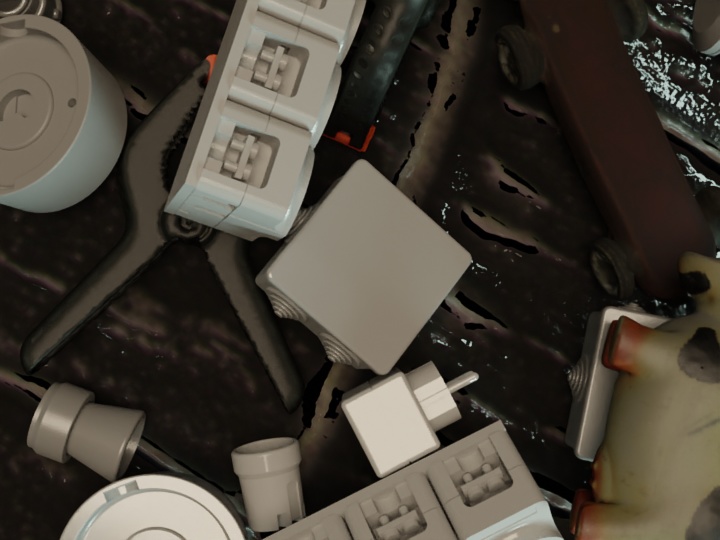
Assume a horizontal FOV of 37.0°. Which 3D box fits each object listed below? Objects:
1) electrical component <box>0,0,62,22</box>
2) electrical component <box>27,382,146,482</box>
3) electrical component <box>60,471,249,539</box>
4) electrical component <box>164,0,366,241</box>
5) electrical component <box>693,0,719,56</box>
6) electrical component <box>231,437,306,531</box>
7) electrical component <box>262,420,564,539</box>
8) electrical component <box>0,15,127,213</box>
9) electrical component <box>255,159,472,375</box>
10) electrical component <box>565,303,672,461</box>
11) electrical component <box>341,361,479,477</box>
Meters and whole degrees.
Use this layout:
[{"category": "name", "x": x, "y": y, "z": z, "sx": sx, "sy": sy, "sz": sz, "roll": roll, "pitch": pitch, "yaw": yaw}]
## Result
[{"category": "electrical component", "x": -0.205, "y": -0.159, "z": 0.629, "sx": 0.048, "sy": 0.062, "sz": 0.048, "roll": 0, "pitch": 88, "yaw": -1}, {"category": "electrical component", "x": -0.159, "y": 0.094, "z": 0.627, "sx": 0.055, "sy": 0.045, "sz": 0.045, "roll": 21, "pitch": 87, "yaw": 1}, {"category": "electrical component", "x": -0.114, "y": 0.167, "z": 0.616, "sx": 0.108, "sy": 0.060, "sz": 0.108, "roll": 0, "pitch": 87, "yaw": 0}, {"category": "electrical component", "x": -0.049, "y": -0.097, "z": 0.589, "sx": 0.062, "sy": 0.089, "sz": 0.150, "roll": 20, "pitch": 79, "yaw": -14}, {"category": "electrical component", "x": 0.232, "y": -0.159, "z": 0.626, "sx": 0.051, "sy": 0.080, "sz": 0.080, "roll": 17, "pitch": 87, "yaw": -5}, {"category": "electrical component", "x": -0.052, "y": 0.125, "z": 0.630, "sx": 0.040, "sy": 0.040, "sz": 0.046, "roll": -9, "pitch": 93, "yaw": -1}, {"category": "electrical component", "x": 0.032, "y": 0.160, "z": 0.594, "sx": 0.150, "sy": 0.089, "sz": 0.061, "roll": -26, "pitch": 51, "yaw": -2}, {"category": "electrical component", "x": -0.187, "y": -0.085, "z": 0.622, "sx": 0.108, "sy": 0.060, "sz": 0.108, "roll": -5, "pitch": 75, "yaw": 18}, {"category": "electrical component", "x": 0.000, "y": 0.000, "z": 0.617, "sx": 0.100, "sy": 0.048, "sz": 0.099, "roll": 41, "pitch": 74, "yaw": -10}, {"category": "electrical component", "x": 0.172, "y": 0.072, "z": 0.629, "sx": 0.100, "sy": 0.048, "sz": 0.099, "roll": 12, "pitch": 87, "yaw": 0}, {"category": "electrical component", "x": 0.033, "y": 0.077, "z": 0.619, "sx": 0.077, "sy": 0.065, "sz": 0.047, "roll": -27, "pitch": 88, "yaw": -2}]
